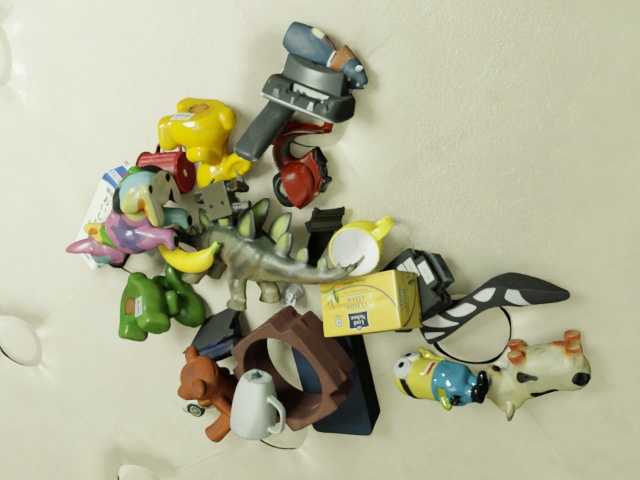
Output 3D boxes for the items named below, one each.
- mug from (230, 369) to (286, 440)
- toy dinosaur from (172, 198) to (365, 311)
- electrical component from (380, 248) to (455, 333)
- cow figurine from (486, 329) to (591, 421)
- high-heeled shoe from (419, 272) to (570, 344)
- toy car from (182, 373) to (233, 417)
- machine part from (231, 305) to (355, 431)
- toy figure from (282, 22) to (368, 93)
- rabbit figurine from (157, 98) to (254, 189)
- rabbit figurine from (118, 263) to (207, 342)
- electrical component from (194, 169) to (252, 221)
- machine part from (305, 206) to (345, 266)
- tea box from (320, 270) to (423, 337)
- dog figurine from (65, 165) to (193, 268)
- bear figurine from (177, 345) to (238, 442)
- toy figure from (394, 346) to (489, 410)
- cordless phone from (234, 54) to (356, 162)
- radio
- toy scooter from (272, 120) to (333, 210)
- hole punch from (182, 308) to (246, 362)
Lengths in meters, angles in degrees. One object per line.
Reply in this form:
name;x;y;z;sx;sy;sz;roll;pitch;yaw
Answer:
mug;-0.109;0.292;0.956;0.110;0.081;0.107;17;110;36
toy dinosaur;-0.127;0.026;0.981;0.472;0.105;0.198;17;112;30
electrical component;0.165;0.082;0.936;0.134;0.058;0.115;-41;60;32
cow figurine;0.373;0.241;0.948;0.195;0.085;0.127;-17;98;22
high-heeled shoe;0.290;0.131;0.928;0.249;0.086;0.145;6;108;25
toy car;-0.218;0.332;1.178;0.202;0.073;0.056;-21;106;24
machine part;-0.050;0.237;1.000;0.201;0.087;0.201;50;127;1
toy figure;0.014;-0.296;0.868;0.154;0.064;0.058;31;79;-1
rabbit figurine;-0.189;-0.162;0.973;0.162;0.122;0.173;1;125;8
rabbit figurine;-0.316;0.132;1.102;0.121;0.170;0.159;-35;57;31
electrical component;-0.166;-0.076;0.927;0.102;0.045;0.078;-21;90;26
machine part;-0.002;-0.003;0.978;0.039;0.084;0.138;47;130;32
tea box;0.084;0.112;0.923;0.170;0.068;0.098;-18;72;41
dog figurine;-0.360;-0.035;0.969;0.219;0.108;0.191;-8;128;12
bear figurine;-0.216;0.292;1.021;0.132;0.195;0.120;-36;53;9
toy figure;0.215;0.259;0.978;0.180;0.082;0.089;5;105;40
cordless phone;-0.044;-0.190;0.854;0.147;0.088;0.184;27;74;20
radio;0.032;0.276;1.077;0.131;0.073;0.229;-7;106;22
toy scooter;-0.028;-0.148;0.932;0.135;0.075;0.183;-13;101;20
hole punch;-0.197;0.210;1.106;0.142;0.116;0.092;-23;110;25
